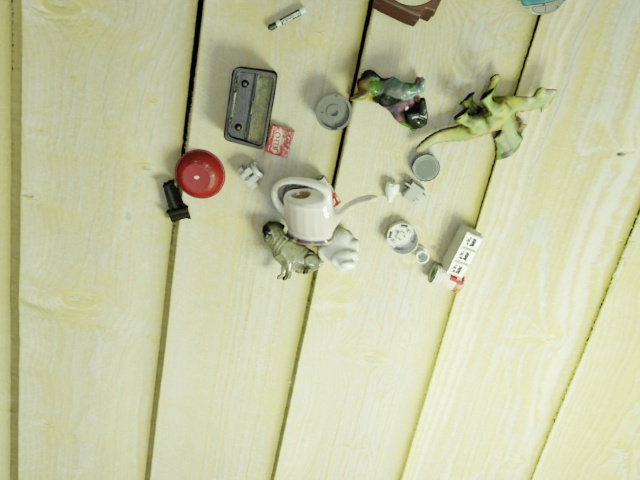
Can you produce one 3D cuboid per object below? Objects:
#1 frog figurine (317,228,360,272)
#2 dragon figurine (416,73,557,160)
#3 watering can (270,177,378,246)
[{"bbox_3d":[0.059,0.034,1.629,0.137,0.162,0.121,-4,108,2],"label":"frog figurine"},{"bbox_3d":[0.511,-0.332,1.545,0.405,0.125,0.240,-39,113,22],"label":"dragon figurine"},{"bbox_3d":[0.005,-0.078,1.552,0.348,0.106,0.219,13,126,22],"label":"watering can"}]
